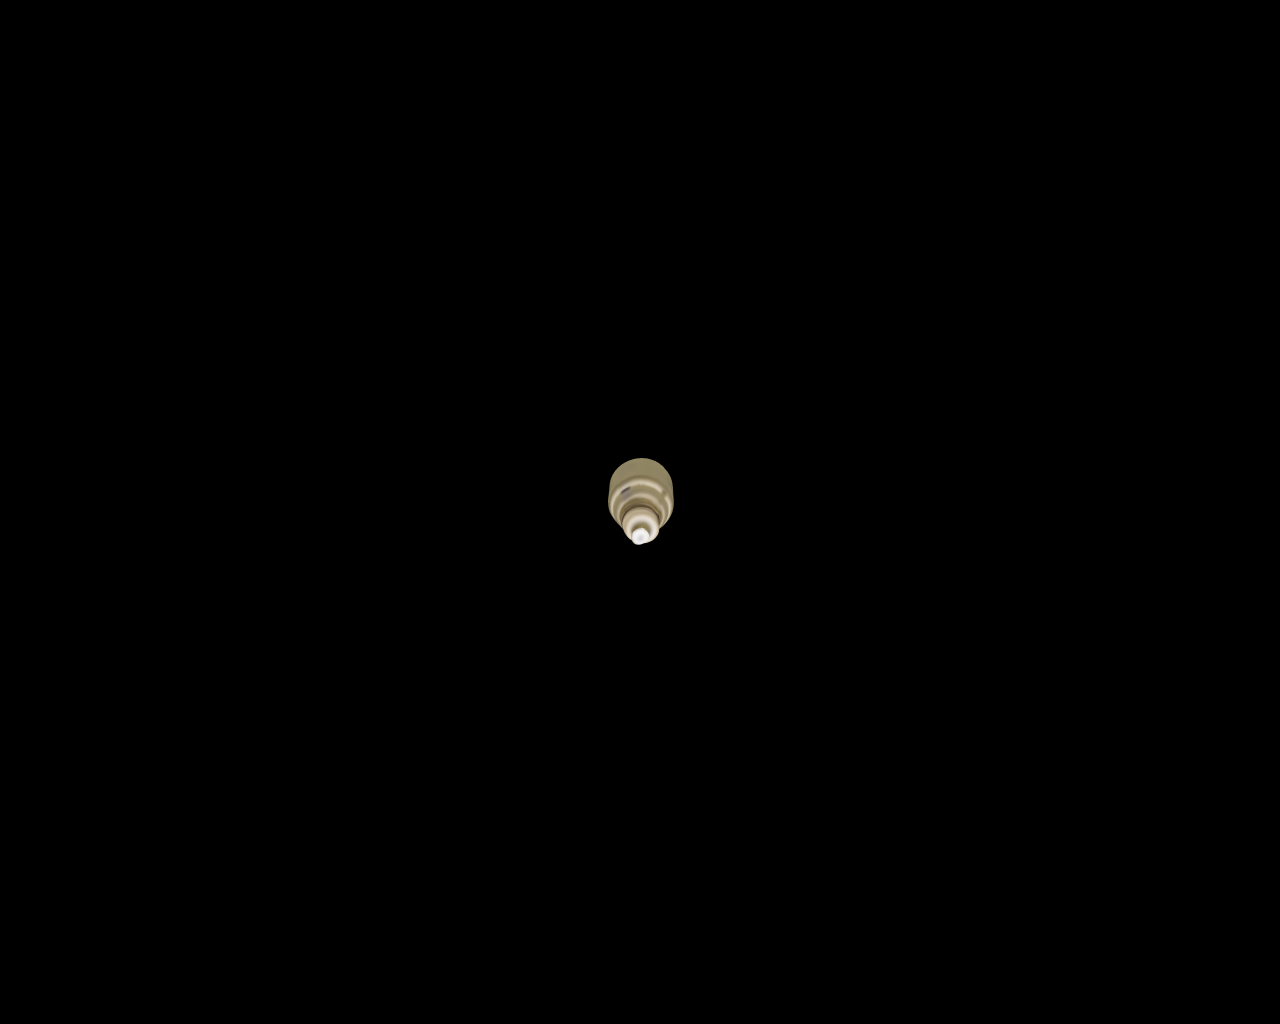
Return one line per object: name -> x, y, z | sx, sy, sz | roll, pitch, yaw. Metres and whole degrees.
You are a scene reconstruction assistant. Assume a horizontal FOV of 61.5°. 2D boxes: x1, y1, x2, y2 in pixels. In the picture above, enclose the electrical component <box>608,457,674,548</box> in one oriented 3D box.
electrical component -> 0.001, -0.003, 0.650 | 0.040, 0.040, 0.078 | 0, 28, 0
